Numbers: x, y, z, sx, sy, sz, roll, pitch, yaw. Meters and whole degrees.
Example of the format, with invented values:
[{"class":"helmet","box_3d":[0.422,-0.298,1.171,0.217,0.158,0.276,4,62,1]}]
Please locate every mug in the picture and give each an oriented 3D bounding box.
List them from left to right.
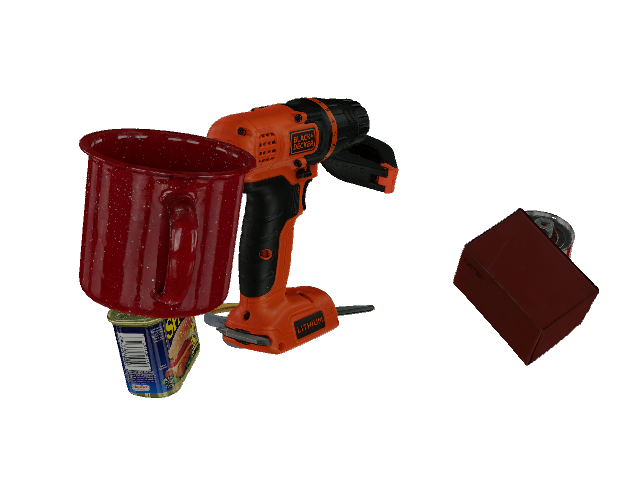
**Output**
[{"class":"mug","box_3d":[-0.081,-0.006,0.560,0.093,0.081,0.117,2,18,-20]}]

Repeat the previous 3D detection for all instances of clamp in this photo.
[{"class":"clamp","box_3d":[0.012,-0.099,1.125,0.120,0.039,0.172,-16,36,-24]}]

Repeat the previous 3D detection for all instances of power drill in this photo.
[{"class":"power drill","box_3d":[-0.020,-0.017,0.835,0.057,0.188,0.184,9,16,34]}]

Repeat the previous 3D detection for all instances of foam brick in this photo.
[{"class":"foam brick","box_3d":[0.133,0.030,0.697,0.051,0.078,0.053,-31,-25,-19]}]

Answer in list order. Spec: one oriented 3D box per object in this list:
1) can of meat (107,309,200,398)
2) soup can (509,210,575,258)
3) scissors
[{"class":"can of meat","box_3d":[-0.153,0.087,1.003,0.057,0.084,0.102,0,26,13]},{"class":"soup can","box_3d":[0.205,0.031,1.034,0.068,0.102,0.068,0,37,0]},{"class":"scissors","box_3d":[-0.031,0.094,1.206,0.201,0.016,0.096,2,25,-8]}]
